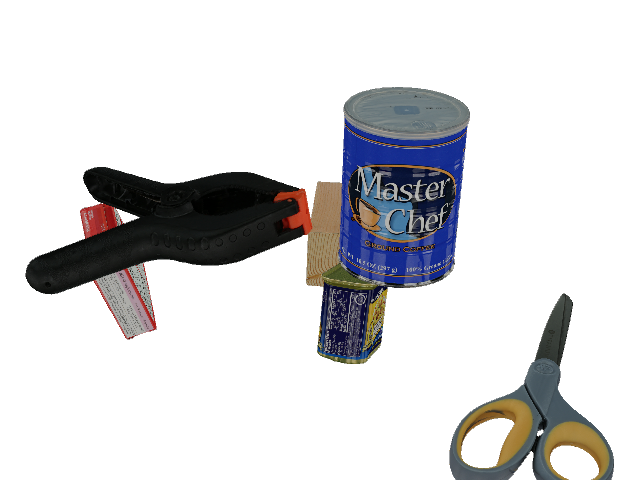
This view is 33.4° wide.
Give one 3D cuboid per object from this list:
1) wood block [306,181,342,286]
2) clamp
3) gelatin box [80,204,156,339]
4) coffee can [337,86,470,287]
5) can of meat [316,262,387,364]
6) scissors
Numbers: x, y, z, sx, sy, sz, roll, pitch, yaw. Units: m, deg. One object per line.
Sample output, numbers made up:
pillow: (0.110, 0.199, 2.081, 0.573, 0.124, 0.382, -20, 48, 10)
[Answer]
wood block: (0.031, -0.012, 1.649, 0.091, 0.090, 0.206, 4, 24, 2)
clamp: (-0.094, -0.007, 0.655, 0.172, 0.039, 0.120, 0, 42, 22)
gelatin box: (-0.162, 0.024, 0.857, 0.030, 0.073, 0.089, -19, -40, -2)
coffee can: (0.068, -0.046, 0.897, 0.103, 0.140, 0.103, 1, 28, -1)
can of meat: (0.034, 0.072, 1.088, 0.057, 0.084, 0.102, 9, 11, 16)
scissors: (0.147, 0.091, 0.631, 0.096, 0.016, 0.201, 20, 35, 29)
